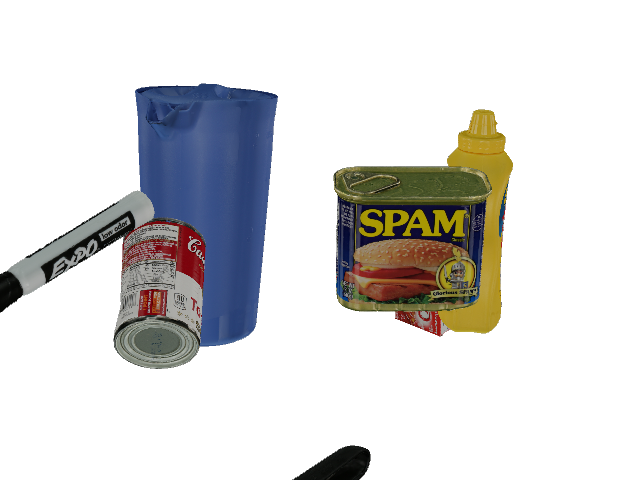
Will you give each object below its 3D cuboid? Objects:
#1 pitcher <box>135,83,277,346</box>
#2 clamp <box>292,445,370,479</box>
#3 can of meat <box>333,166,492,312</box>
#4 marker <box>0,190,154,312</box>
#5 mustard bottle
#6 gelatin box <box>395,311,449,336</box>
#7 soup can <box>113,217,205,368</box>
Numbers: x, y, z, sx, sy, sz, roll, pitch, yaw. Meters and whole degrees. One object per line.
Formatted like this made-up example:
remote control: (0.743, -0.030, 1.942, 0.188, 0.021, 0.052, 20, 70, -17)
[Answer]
pitcher: (-0.106, -0.030, 1.034, 0.149, 0.243, 0.145, -2, 15, -18)
clamp: (-0.052, 0.187, 0.638, 0.210, 0.036, 0.164, -4, 29, 1)
can of meat: (0.059, -0.001, 0.710, 0.102, 0.084, 0.057, 0, 24, -1)
marker: (-0.139, 0.007, 0.575, 0.020, 0.020, 0.120, 0, 28, 46)
mustard bottle: (0.138, -0.021, 0.951, 0.058, 0.192, 0.096, 3, 19, 6)
gelatin box: (0.131, 0.069, 1.363, 0.073, 0.089, 0.030, 20, 34, 37)
soup can: (-0.127, 0.041, 0.845, 0.068, 0.102, 0.068, -1, -40, -1)
